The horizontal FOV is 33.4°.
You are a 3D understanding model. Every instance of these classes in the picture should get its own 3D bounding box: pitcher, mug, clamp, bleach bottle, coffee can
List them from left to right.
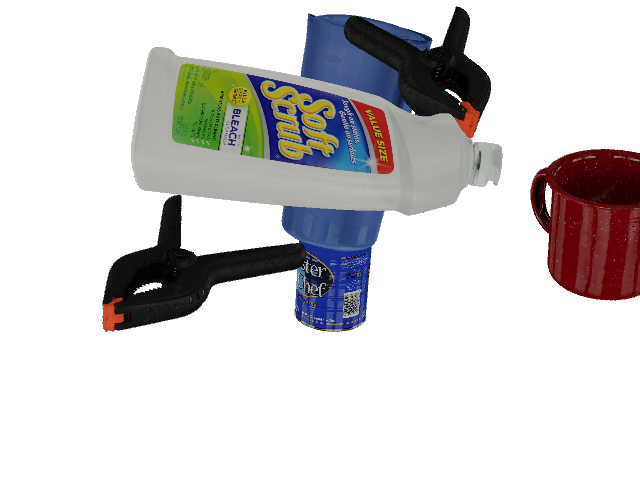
[{"bbox_3d":[-0.137,0.021,1.000,0.165,0.036,0.209,25,36,30],"label":"clamp"},{"bbox_3d":[0.000,-0.072,0.748,0.251,0.102,0.068,6,-26,1],"label":"bleach bottle"},{"bbox_3d":[0.018,0.040,1.474,0.103,0.140,0.103,3,24,-1],"label":"coffee can"},{"bbox_3d":[0.038,-0.113,1.139,0.145,0.243,0.149,9,17,-5],"label":"pitcher"},{"bbox_3d":[0.089,-0.152,0.931,0.120,0.039,0.171,-6,43,-5],"label":"clamp"},{"bbox_3d":[0.200,-0.014,0.781,0.093,0.081,0.117,-25,37,-33],"label":"mug"}]
